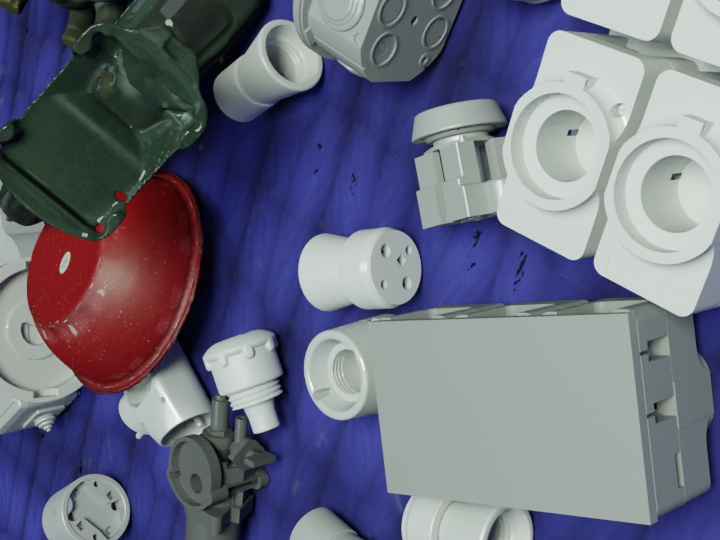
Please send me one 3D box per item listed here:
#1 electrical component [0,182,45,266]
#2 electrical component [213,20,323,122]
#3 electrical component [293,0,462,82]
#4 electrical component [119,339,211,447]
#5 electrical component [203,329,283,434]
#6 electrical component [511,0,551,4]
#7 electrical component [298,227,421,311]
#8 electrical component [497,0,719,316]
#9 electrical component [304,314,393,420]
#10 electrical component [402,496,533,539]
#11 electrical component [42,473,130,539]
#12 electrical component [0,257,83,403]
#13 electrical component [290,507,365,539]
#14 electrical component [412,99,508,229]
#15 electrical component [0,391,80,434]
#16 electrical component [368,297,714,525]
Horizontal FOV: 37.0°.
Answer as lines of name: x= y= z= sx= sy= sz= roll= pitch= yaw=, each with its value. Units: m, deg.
electrical component: x=-0.301 y=-0.037 z=0.868 sx=0.052 sy=0.074 sz=0.138 roll=-49 pitch=63 yaw=37
electrical component: x=-0.058 y=-0.115 z=0.640 sx=0.065 sy=0.044 sz=0.044 roll=-25 pitch=79 yaw=49
electrical component: x=0.010 y=-0.136 z=0.542 sx=0.051 sy=0.080 sz=0.080 roll=39 pitch=122 yaw=28
electrical component: x=-0.144 y=0.089 z=0.754 sx=0.079 sy=0.043 sz=0.077 roll=-49 pitch=63 yaw=37
electrical component: x=-0.068 y=0.071 z=0.677 sx=0.048 sy=0.048 sz=0.062 roll=-19 pitch=89 yaw=45
electrical component: x=0.070 y=-0.145 z=0.492 sx=0.043 sy=0.062 sz=0.043 roll=8 pitch=102 yaw=44
electrical component: x=0.000 y=0.000 z=0.596 sx=0.055 sy=0.045 sz=0.045 roll=-4 pitch=93 yaw=45
electrical component: x=0.133 y=-0.087 z=0.440 sx=0.105 sy=0.060 sz=0.186 roll=32 pitch=117 yaw=37
electrical component: x=0.002 y=0.055 z=0.601 sx=0.055 sy=0.047 sz=0.055 roll=8 pitch=102 yaw=44
electrical component: x=0.056 y=0.137 z=0.562 sx=0.055 sy=0.045 sz=0.045 roll=4 pitch=99 yaw=45
electrical component: x=-0.213 y=0.189 z=0.832 sx=0.047 sy=0.055 sz=0.055 roll=-29 pitch=76 yaw=47
electrical component: x=-0.253 y=0.044 z=0.814 sx=0.060 sy=0.108 sz=0.108 roll=-2 pitch=95 yaw=51
electrical component: x=-0.011 y=0.171 z=0.637 sx=0.065 sy=0.044 sz=0.044 roll=32 pitch=117 yaw=43
electrical component: x=0.052 y=-0.053 z=0.533 sx=0.066 sy=0.048 sz=0.055 roll=-13 pitch=87 yaw=63
electrical component: x=-0.277 y=0.089 z=0.873 sx=0.062 sy=0.061 sz=0.096 roll=-39 pitch=69 yaw=41
electrical component: x=0.083 y=0.062 z=0.511 sx=0.150 sy=0.062 sz=0.089 roll=-5 pitch=93 yaw=45
